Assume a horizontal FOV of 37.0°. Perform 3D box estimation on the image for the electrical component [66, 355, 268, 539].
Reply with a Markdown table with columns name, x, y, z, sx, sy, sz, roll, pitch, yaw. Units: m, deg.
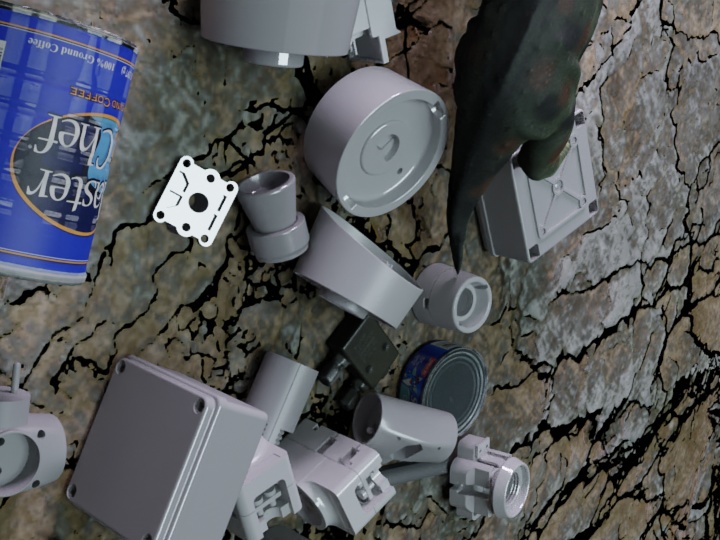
| name | x | y | z | sx | sy | sz | roll | pitch | yaw |
| --- | --- | --- | --- | --- | --- | --- | --- | --- | --- |
| electrical component | -0.130 | 0.125 | 0.717 | 0.056 | 0.109 | 0.108 | 26 | 83 | -47 |

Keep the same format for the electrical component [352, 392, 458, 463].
| name | x | y | z | sx | sy | sz | roll | pitch | yaw |
| --- | --- | --- | --- | --- | --- | --- | --- | --- | --- |
| electrical component | 0.027 | 0.137 | 0.895 | 0.077 | 0.079 | 0.043 | 19 | 54 | -29 |

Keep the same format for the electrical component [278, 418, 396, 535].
| name | x | y | z | sx | sy | sz | roll | pitch | yaw |
| --- | --- | --- | --- | --- | --- | --- | --- | --- | --- |
| electrical component | -0.027 | 0.162 | 0.836 | 0.056 | 0.089 | 0.050 | -41 | 126 | -28 |

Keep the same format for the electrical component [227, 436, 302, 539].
| name | x | y | z | sx | sy | sz | roll | pitch | yaw |
| --- | --- | --- | --- | --- | --- | --- | --- | --- | --- |
| electrical component | -0.092 | 0.145 | 0.770 | 0.050 | 0.089 | 0.055 | -31 | 121 | -34 |

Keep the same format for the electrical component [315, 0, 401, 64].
| name | x | y | z | sx | sy | sz | roll | pitch | yaw |
| --- | --- | --- | --- | --- | --- | --- | --- | --- | --- |
| electrical component | -0.010 | -0.189 | 0.790 | 0.064 | 0.042 | 0.081 | -28 | 119 | -31 |

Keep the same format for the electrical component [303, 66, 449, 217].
| name | x | y | z | sx | sy | sz | roll | pitch | yaw |
| --- | --- | --- | --- | --- | --- | --- | --- | --- | --- |
| electrical component | 0.007 | -0.101 | 0.810 | 0.108 | 0.060 | 0.108 | -29 | 142 | -26 |

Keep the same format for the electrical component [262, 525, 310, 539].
| name | x | y | z | sx | sy | sz | roll | pitch | yaw |
| --- | --- | --- | --- | --- | --- | --- | --- | --- | --- |
| electrical component | -0.043 | 0.236 | 0.848 | 0.043 | 0.081 | 0.043 | -14 | 110 | -41 |

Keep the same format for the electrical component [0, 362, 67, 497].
| name | x | y | z | sx | sy | sz | roll | pitch | yaw |
| --- | --- | --- | --- | --- | --- | --- | --- | --- | --- |
| electrical component | -0.224 | 0.096 | 0.664 | 0.077 | 0.044 | 0.079 | 1 | 100 | -43 |

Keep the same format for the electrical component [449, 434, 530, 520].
| name | x | y | z | sx | sy | sz | roll | pitch | yaw |
| --- | --- | --- | --- | --- | --- | --- | --- | --- | --- |
| electrical component | 0.122 | 0.198 | 1.002 | 0.058 | 0.057 | 0.078 | -22 | 116 | -52 |

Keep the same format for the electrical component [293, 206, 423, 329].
| name | x | y | z | sx | sy | sz | roll | pitch | yaw |
| --- | --- | --- | --- | --- | --- | --- | --- | --- | --- |
| electrical component | 0.000 | 0.000 | 0.816 | 0.099 | 0.099 | 0.064 | 33 | 84 | -43 |

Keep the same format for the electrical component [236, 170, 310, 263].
| name | x | y | z | sx | sy | sz | roll | pitch | yaw |
| --- | --- | --- | --- | --- | --- | --- | --- | --- | --- |
| electrical component | -0.063 | -0.039 | 0.779 | 0.045 | 0.045 | 0.055 | -32 | 122 | -33 |

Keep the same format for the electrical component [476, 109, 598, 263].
| name | x | y | z | sx | sy | sz | roll | pitch | yaw |
| --- | --- | --- | --- | --- | --- | --- | --- | --- | --- |
| electrical component | 0.156 | -0.079 | 0.967 | 0.109 | 0.056 | 0.108 | -34 | 123 | -32 |

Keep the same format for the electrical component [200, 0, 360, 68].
| name | x | y | z | sx | sy | sz | roll | pitch | yaw |
| --- | --- | --- | --- | --- | --- | --- | --- | --- | --- |
| electrical component | -0.055 | -0.167 | 0.712 | 0.108 | 0.108 | 0.060 | -8 | 113 | -42 |

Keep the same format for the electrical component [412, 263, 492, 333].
| name | x | y | z | sx | sy | sz | roll | pitch | yaw |
| --- | --- | --- | --- | --- | --- | --- | --- | --- | --- |
| electrical component | 0.081 | 0.025 | 0.930 | 0.055 | 0.047 | 0.055 | -14 | 110 | -41 |

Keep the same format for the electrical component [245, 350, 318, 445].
| name | x | y | z | sx | sy | sz | roll | pitch | yaw |
| --- | --- | --- | --- | --- | --- | --- | --- | --- | --- |
| electrical component | -0.067 | 0.106 | 0.816 | 0.043 | 0.043 | 0.081 | 29 | 81 | -44 |
